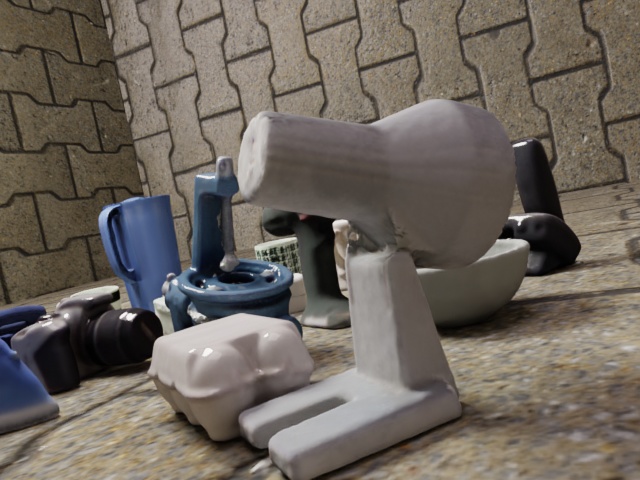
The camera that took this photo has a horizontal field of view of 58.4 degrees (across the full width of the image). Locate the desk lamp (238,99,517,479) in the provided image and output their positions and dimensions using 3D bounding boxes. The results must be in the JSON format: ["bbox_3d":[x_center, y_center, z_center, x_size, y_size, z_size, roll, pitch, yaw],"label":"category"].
[{"bbox_3d":[0.035,0.014,0.386,0.204,0.213,0.117,-13,4,-28],"label":"desk lamp"}]

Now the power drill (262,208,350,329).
[{"bbox_3d":[0.007,0.003,0.733,0.076,0.208,0.228,-14,4,-35],"label":"power drill"}]

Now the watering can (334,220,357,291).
[{"bbox_3d":[0.046,-0.015,1.025,0.101,0.194,0.173,-11,3,1],"label":"watering can"}]

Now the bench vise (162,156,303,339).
[{"bbox_3d":[-0.123,0.030,0.619,0.206,0.220,0.122,-10,4,28],"label":"bench vise"}]

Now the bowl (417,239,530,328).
[{"bbox_3d":[0.143,0.050,0.611,0.167,0.075,0.167,-11,3,1],"label":"bowl"}]

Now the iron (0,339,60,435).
[{"bbox_3d":[-0.393,0.128,0.567,0.258,0.141,0.119,-11,3,5],"label":"iron"}]

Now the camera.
[{"bbox_3d":[-0.277,0.117,0.706,0.136,0.101,0.143,-10,4,24],"label":"camera"}]

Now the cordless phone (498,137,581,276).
[{"bbox_3d":[0.280,-0.046,0.818,0.094,0.185,0.147,-14,4,-38],"label":"cordless phone"}]

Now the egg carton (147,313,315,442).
[{"bbox_3d":[-0.073,0.105,0.466,0.107,0.069,0.150,-14,4,-31],"label":"egg carton"}]

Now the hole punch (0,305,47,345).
[{"bbox_3d":[-0.498,0.155,0.929,0.109,0.091,0.100,-14,4,-32],"label":"hole punch"}]
